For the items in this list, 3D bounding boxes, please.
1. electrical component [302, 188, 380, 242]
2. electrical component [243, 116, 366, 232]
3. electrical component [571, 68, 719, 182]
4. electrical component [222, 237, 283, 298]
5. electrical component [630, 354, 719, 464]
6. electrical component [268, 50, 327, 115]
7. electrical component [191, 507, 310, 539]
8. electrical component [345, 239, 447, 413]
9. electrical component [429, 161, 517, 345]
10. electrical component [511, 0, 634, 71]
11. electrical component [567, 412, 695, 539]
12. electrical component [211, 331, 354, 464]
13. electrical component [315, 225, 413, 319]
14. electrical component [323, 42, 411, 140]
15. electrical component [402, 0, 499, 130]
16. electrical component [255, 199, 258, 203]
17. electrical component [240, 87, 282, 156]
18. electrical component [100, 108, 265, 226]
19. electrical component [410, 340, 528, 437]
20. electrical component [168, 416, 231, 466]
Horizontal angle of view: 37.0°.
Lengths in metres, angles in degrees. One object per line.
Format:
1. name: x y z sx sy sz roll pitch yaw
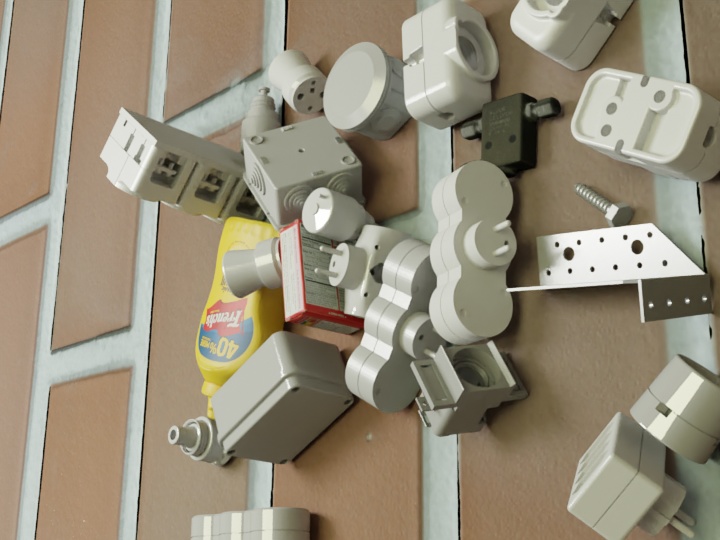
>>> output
1. electrical component: -0.014 -0.044 0.929 0.040 0.078 0.040 -18 64 43
2. electrical component: -0.052 -0.090 0.971 0.048 0.100 0.099 90 155 -43
3. electrical component: 0.201 -0.097 0.728 0.095 0.059 0.053 26 97 48
4. electrical component: -0.088 -0.003 0.959 0.055 0.045 0.045 -16 64 18
5. electrical component: 0.205 0.085 0.669 0.047 0.055 0.055 -57 44 12
6. electrical component: -0.059 -0.183 1.049 0.045 0.045 0.055 -56 45 19
7. electrical component: -0.099 0.251 0.947 0.138 0.052 0.073 -18 65 43
8. electrical component: 0.045 0.050 0.856 0.074 0.052 0.138 26 97 48
9. electrical component: 0.092 -0.017 0.810 0.074 0.052 0.138 152 124 -61
10. electrical component: 0.161 -0.206 0.806 0.095 0.059 0.053 -57 44 18
11. electrical component: 0.178 0.140 0.673 0.076 0.083 0.047 36 108 7
12. electrical component: -0.068 0.114 0.939 0.113 0.078 0.057 -45 46 28
13. electrical component: 0.000 0.000 0.901 0.043 0.079 0.077 4 80 65
14. electrical component: 0.009 -0.158 0.962 0.080 0.051 0.080 -18 65 43
15. electrical component: 0.075 -0.173 0.893 0.059 0.054 0.095 -20 64 42
16. electrical component: -0.077 -0.092 1.039 0.045 0.045 0.055 -11 70 45
17. electrical component: -0.099 -0.147 1.084 0.040 0.040 0.078 -13 68 45
18. electrical component: -0.168 -0.093 1.059 0.089 0.150 0.061 41 107 46
19. electrical component: 0.077 0.089 0.797 0.042 0.081 0.063 66 147 37
20. electrical component: -0.153 0.161 1.027 0.048 0.062 0.048 -18 65 43
